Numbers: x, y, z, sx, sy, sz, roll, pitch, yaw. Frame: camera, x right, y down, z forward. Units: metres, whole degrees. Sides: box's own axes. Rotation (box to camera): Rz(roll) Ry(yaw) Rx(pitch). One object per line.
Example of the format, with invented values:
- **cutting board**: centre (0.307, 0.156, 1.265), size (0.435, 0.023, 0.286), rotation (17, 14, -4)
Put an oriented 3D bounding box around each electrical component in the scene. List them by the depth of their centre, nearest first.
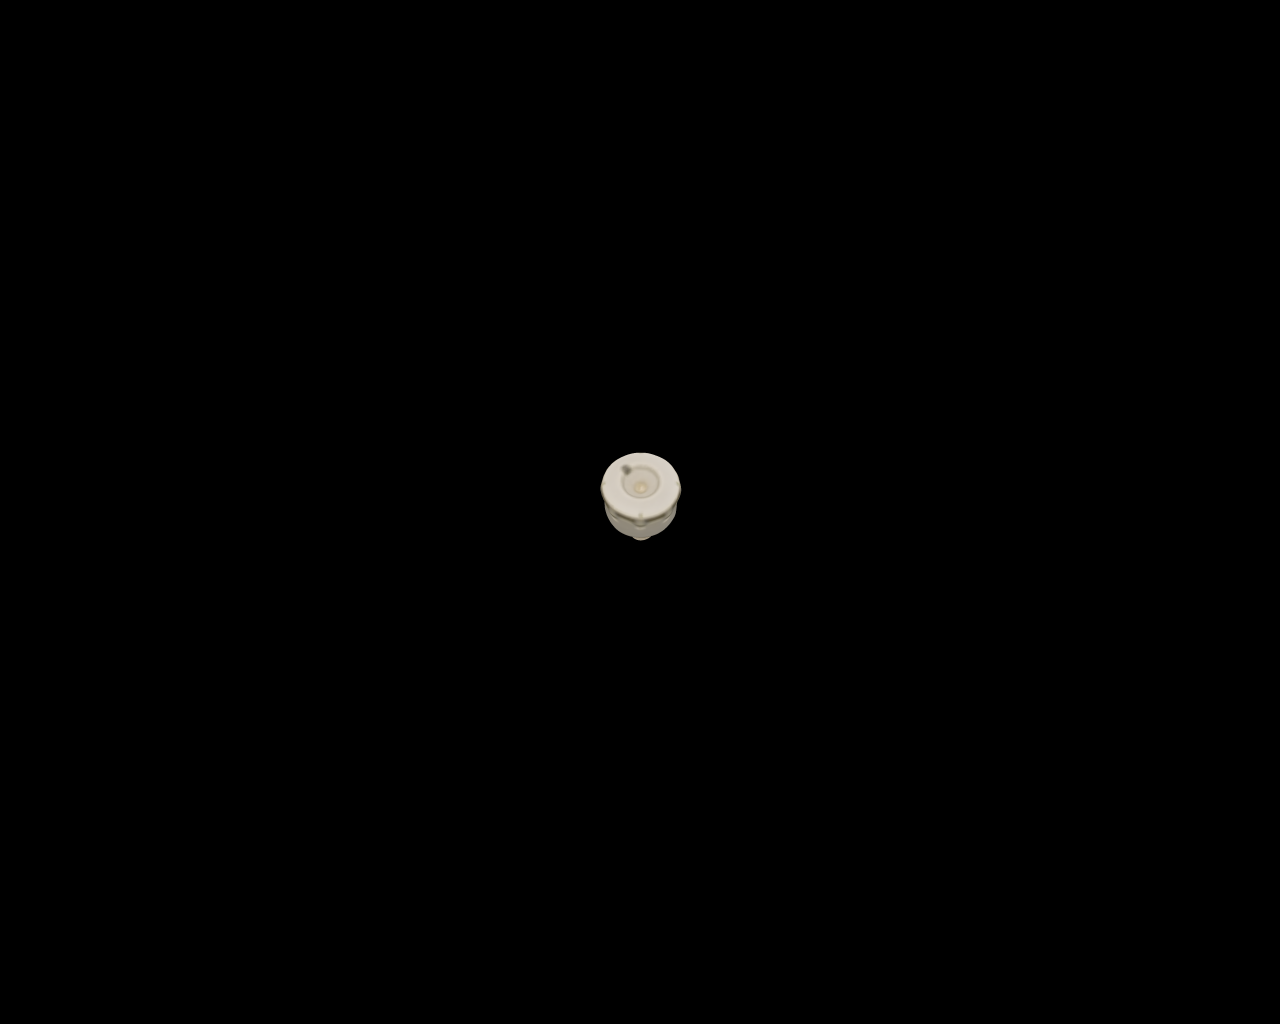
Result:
- **electrical component**: centre (0.001, -0.003, 0.650), size (0.048, 0.048, 0.062), rotation (0, -30, 0)
